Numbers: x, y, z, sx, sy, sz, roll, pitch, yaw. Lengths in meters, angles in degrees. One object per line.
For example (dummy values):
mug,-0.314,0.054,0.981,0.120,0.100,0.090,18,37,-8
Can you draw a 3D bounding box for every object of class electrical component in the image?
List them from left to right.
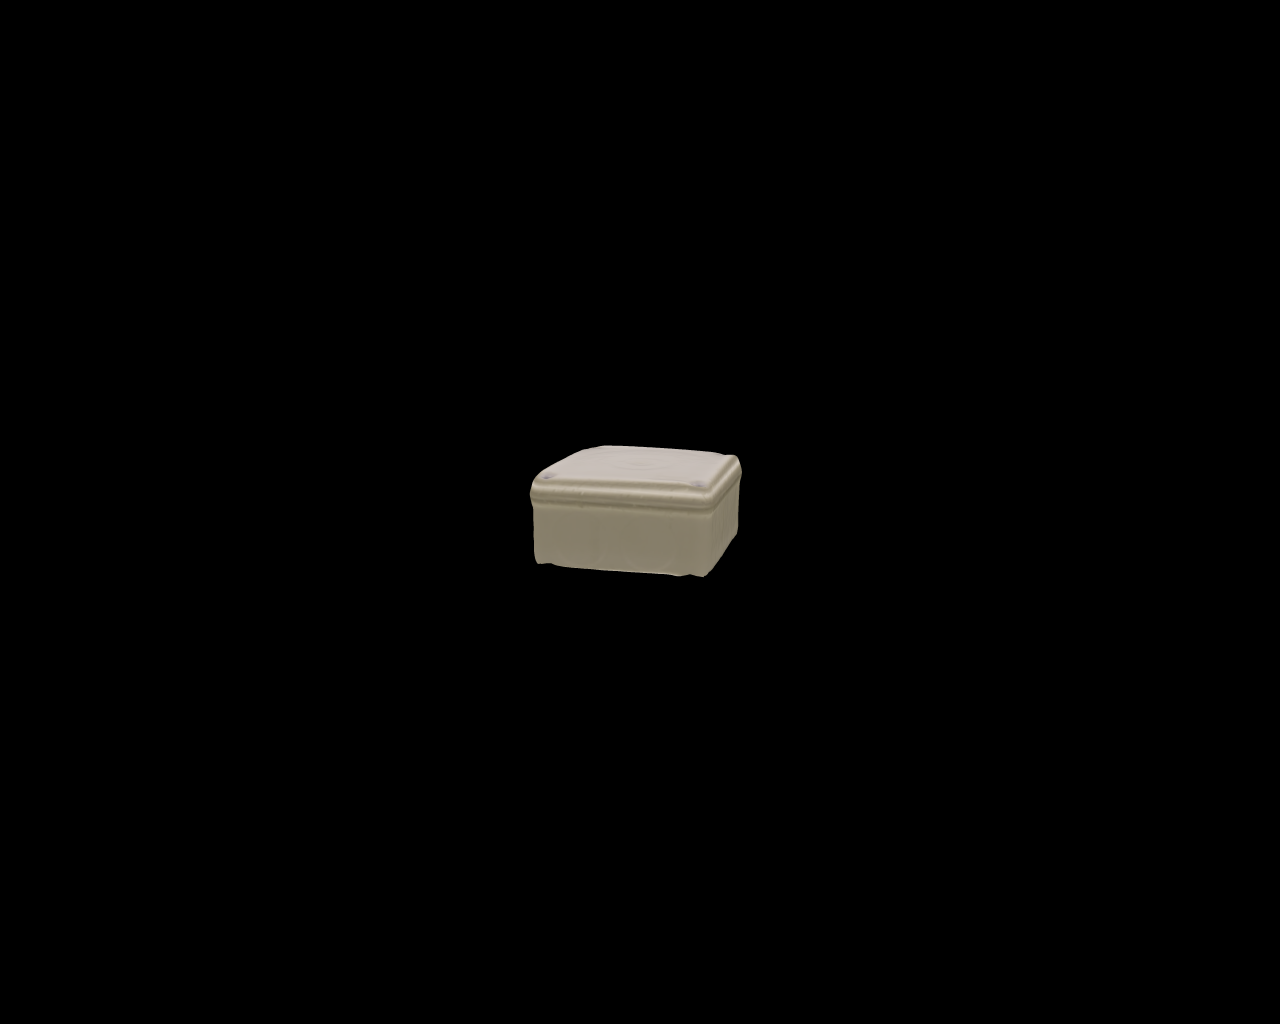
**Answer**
electrical component,0.001,-0.003,0.650,0.109,0.056,0.109,4,15,15
